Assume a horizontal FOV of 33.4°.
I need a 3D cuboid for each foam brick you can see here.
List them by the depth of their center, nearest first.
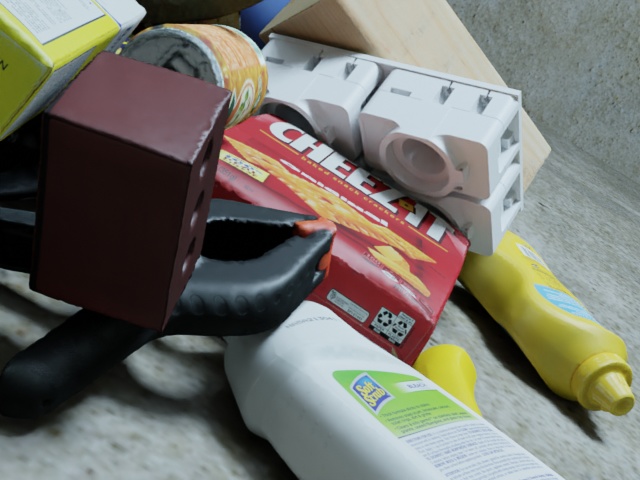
[{"bbox_3d":[-0.067,-0.018,0.378,0.051,0.078,0.053,17,37,2],"label":"foam brick"}]

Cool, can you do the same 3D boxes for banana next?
[{"bbox_3d":[0.072,0.097,0.537,0.069,0.037,0.198,45,12,-23],"label":"banana"}]

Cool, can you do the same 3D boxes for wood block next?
[{"bbox_3d":[0.066,-0.108,0.787,0.206,0.090,0.091,50,-34,-19],"label":"wood block"}]

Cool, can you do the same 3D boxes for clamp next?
[{"bbox_3d":[-0.075,0.009,0.440,0.171,0.039,0.120,-13,46,-39],"label":"clamp"}]

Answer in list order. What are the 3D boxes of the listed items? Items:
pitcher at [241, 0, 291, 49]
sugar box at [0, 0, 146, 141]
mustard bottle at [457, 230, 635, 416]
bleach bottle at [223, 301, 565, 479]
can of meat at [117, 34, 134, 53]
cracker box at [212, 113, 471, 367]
[{"bbox_3d":[-0.055,-0.205,0.847,0.242,0.145,0.149,50,17,-26],"label":"pitcher"},{"bbox_3d":[-0.124,-0.092,0.394,0.093,0.048,0.176,41,11,-11],"label":"sugar box"},{"bbox_3d":[0.166,0.062,0.767,0.096,0.058,0.192,32,14,-32],"label":"mustard bottle"},{"bbox_3d":[0.047,0.098,0.433,0.251,0.068,0.102,40,21,34],"label":"bleach bottle"},{"bbox_3d":[-0.161,-0.115,0.692,0.102,0.057,0.083,37,20,19],"label":"can of meat"},{"bbox_3d":[-0.004,0.001,0.608,0.164,0.072,0.213,34,16,5],"label":"cracker box"}]
